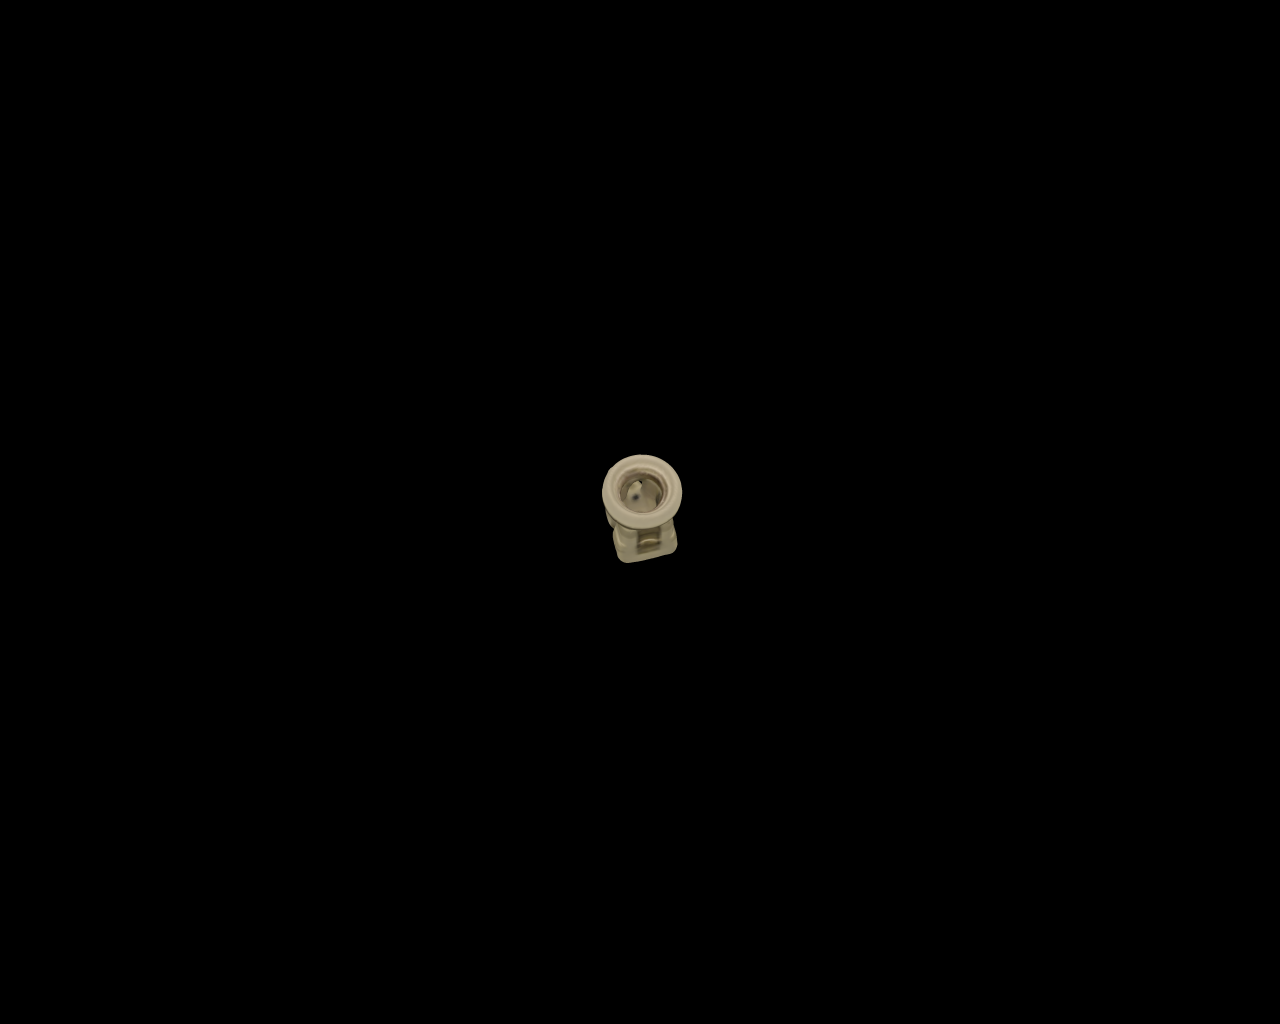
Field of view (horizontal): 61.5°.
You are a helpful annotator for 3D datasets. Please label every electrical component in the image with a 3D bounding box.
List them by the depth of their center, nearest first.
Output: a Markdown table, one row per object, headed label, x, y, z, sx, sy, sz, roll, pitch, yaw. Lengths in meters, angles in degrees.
| label | x | y | z | sx | sy | sz | roll | pitch | yaw |
| --- | --- | --- | --- | --- | --- | --- | --- | --- | --- |
| electrical component | 0.001 | -0.003 | 0.650 | 0.048 | 0.066 | 0.055 | -13 | -28 | -7 |
